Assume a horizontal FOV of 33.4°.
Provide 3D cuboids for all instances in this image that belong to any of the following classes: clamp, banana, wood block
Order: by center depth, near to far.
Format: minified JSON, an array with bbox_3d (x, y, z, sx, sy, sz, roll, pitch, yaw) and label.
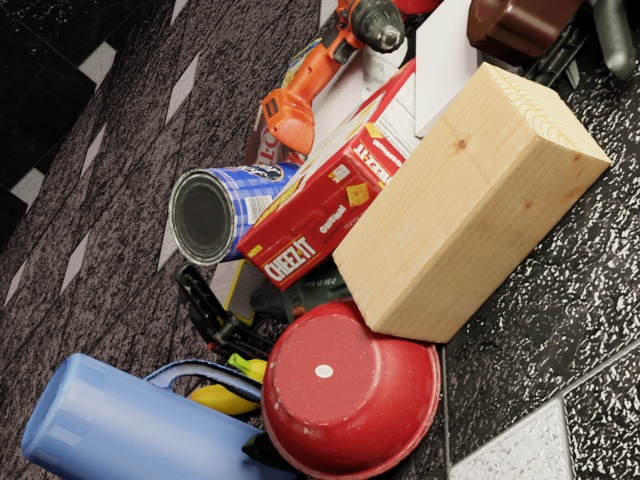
[{"bbox_3d":[0.112,-0.023,0.837,0.206,0.090,0.091,-52,44,28],"label":"wood block"},{"bbox_3d":[0.217,-0.183,0.868,0.120,0.039,0.171,-13,48,49],"label":"clamp"},{"bbox_3d":[-0.086,0.158,1.150,0.037,0.069,0.198,-63,7,-29],"label":"banana"},{"bbox_3d":[-0.098,0.107,1.198,0.036,0.164,0.210,-48,-6,-17],"label":"clamp"}]

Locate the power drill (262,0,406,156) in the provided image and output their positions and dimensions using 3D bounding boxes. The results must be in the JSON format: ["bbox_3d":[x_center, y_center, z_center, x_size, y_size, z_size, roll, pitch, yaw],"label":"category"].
[{"bbox_3d":[0.016,-0.184,1.136,0.188,0.057,0.184,-52,22,17],"label":"power drill"}]

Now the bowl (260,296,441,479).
[{"bbox_3d":[0.014,0.113,0.873,0.162,0.055,0.162,-10,64,20],"label":"bowl"}]

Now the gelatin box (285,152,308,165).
[{"bbox_3d":[-0.026,-0.047,1.232,0.030,0.073,0.089,-19,-24,-51],"label":"gelatin box"}]

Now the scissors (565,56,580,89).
[{"bbox_3d":[0.218,-0.214,0.934,0.096,0.016,0.202,-50,31,22],"label":"scissors"}]

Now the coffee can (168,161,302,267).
[{"bbox_3d":[-0.079,-0.030,1.159,0.103,0.140,0.103,7,101,40],"label":"coffee can"}]

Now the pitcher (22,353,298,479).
[{"bbox_3d":[-0.147,0.196,1.015,0.145,0.242,0.149,-53,17,24],"label":"pitcher"}]

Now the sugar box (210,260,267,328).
[{"bbox_3d":[-0.093,0.026,1.337,0.093,0.048,0.176,-21,44,60],"label":"sugar box"}]

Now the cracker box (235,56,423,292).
[{"bbox_3d":[0.031,-0.064,1.015,0.164,0.072,0.213,-40,10,38],"label":"cracker box"}]

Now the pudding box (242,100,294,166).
[{"bbox_3d":[-0.044,-0.100,1.277,0.090,0.039,0.114,30,114,27],"label":"pudding box"}]

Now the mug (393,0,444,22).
[{"bbox_3d":[0.102,-0.297,1.195,0.081,0.093,0.117,-96,22,-44],"label":"mug"}]

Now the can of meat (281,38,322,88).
[{"bbox_3d":[-0.012,-0.203,1.383,0.102,0.057,0.084,-23,43,58],"label":"can of meat"}]
